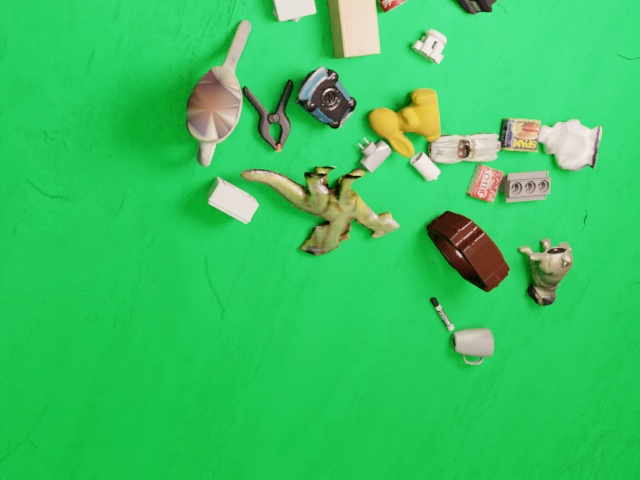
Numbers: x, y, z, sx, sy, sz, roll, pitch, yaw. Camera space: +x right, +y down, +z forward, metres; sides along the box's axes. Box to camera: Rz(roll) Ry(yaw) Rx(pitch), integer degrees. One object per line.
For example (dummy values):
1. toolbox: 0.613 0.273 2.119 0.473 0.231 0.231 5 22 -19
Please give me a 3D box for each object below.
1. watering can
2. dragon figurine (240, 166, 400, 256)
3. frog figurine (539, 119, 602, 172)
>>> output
1. watering can: -0.212 -0.325 1.109 0.104 0.226 0.346 16 95 -10
2. dragon figurine: 0.004 -0.065 1.292 0.410 0.124 0.239 0 113 -12
3. frog figurine: 0.670 -0.261 1.407 0.160 0.124 0.135 12 115 21
